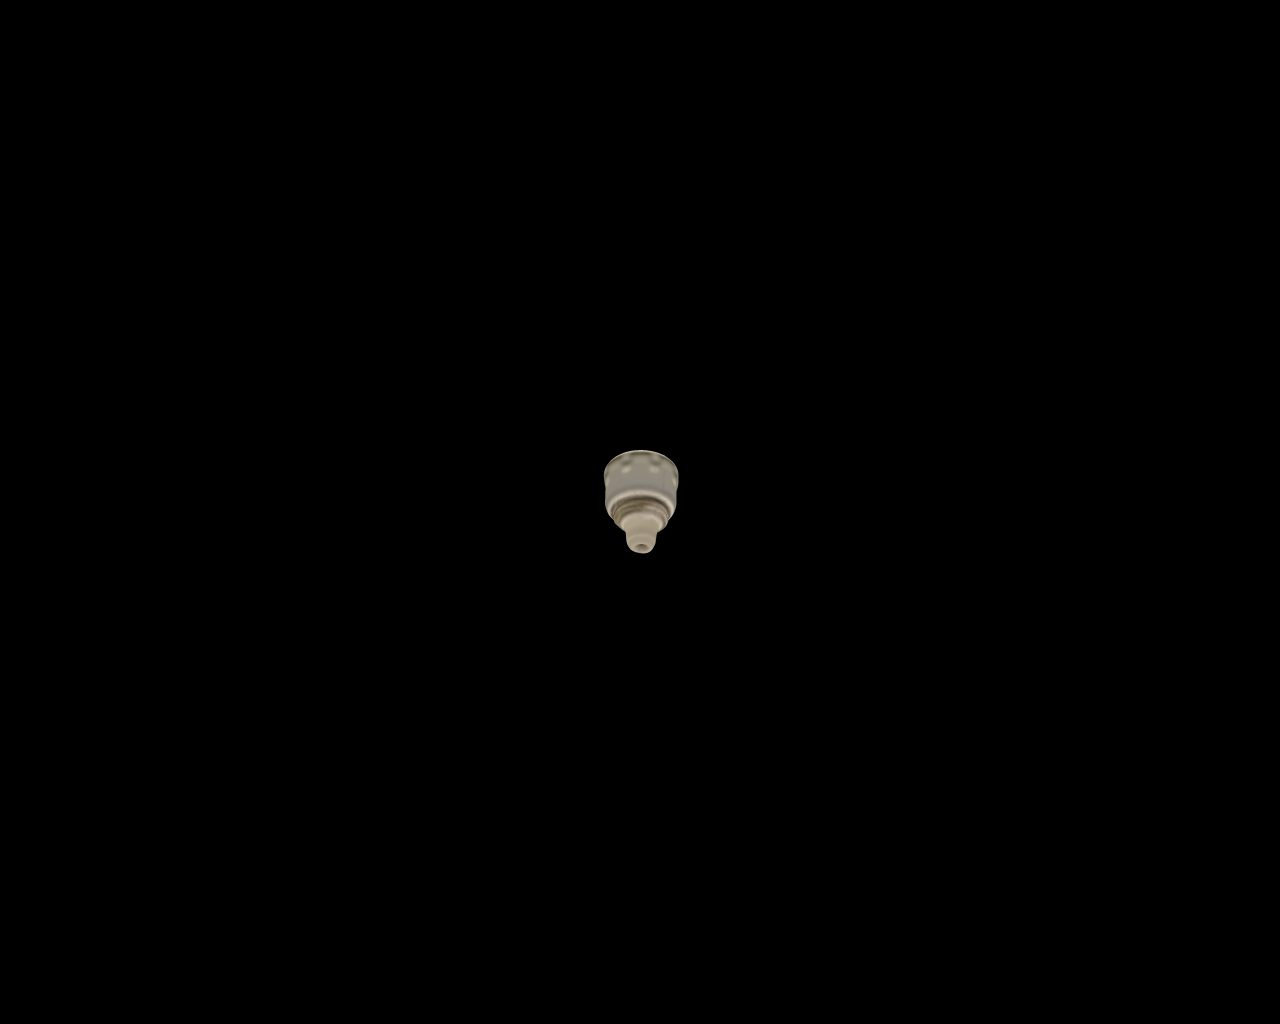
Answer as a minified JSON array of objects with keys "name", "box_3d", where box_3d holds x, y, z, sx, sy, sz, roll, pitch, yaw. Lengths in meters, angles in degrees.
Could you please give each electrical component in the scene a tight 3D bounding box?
[{"name":"electrical component","box_3d":[0.001,-0.003,0.650,0.048,0.062,0.048,0,-36,0]}]
